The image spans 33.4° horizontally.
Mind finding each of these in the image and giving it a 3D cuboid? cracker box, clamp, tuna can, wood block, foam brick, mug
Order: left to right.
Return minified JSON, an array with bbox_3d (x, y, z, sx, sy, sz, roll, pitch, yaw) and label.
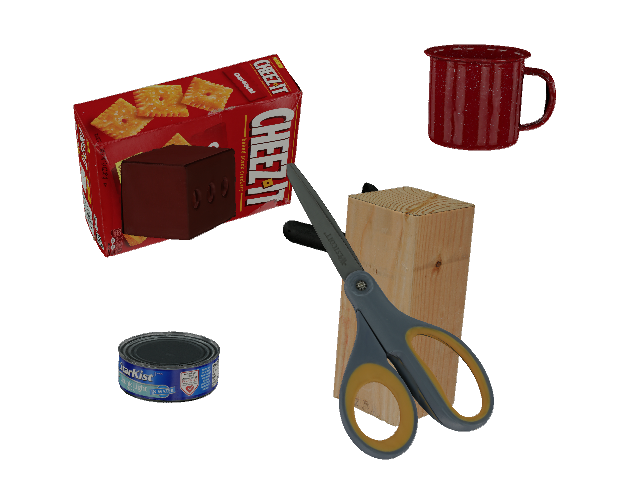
[{"bbox_3d":[-0.129,0.107,0.906,0.086,0.034,0.086,3,14,-1],"label":"tuna can"},{"bbox_3d":[-0.098,-0.035,0.747,0.051,0.053,0.078,7,17,20],"label":"foam brick"},{"bbox_3d":[-0.130,-0.082,1.070,0.213,0.072,0.164,-17,-37,-21],"label":"cracker box"},{"bbox_3d":[0.069,0.014,1.247,0.164,0.036,0.210,-21,51,-39],"label":"clamp"},{"bbox_3d":[0.080,0.061,1.034,0.090,0.206,0.090,-10,21,-43],"label":"wood block"},{"bbox_3d":[0.149,-0.127,0.947,0.117,0.081,0.093,4,19,12],"label":"mug"}]

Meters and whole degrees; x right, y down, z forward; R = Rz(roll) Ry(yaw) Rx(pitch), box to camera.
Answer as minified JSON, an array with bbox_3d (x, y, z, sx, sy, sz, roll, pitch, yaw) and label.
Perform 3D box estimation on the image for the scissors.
[{"bbox_3d":[0.015,0.046,0.634,0.096,0.202,0.016,-40,-19,-17],"label":"scissors"}]
